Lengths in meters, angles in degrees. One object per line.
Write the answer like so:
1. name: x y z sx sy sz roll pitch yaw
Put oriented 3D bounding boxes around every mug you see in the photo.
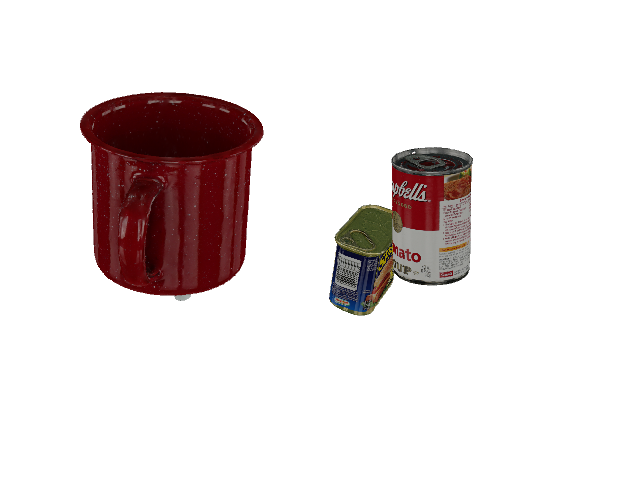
1. mug: -0.080 -0.019 0.552 0.093 0.081 0.117 7 28 4

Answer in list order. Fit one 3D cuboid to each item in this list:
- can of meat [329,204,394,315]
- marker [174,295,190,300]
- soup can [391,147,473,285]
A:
1. can of meat: 0.051 0.022 1.170 0.057 0.084 0.102 19 33 16
2. marker: -0.166 0.013 1.204 0.020 0.121 0.020 -6 31 3
3. soup can: 0.094 -0.021 0.908 0.068 0.102 0.068 -2 22 1
